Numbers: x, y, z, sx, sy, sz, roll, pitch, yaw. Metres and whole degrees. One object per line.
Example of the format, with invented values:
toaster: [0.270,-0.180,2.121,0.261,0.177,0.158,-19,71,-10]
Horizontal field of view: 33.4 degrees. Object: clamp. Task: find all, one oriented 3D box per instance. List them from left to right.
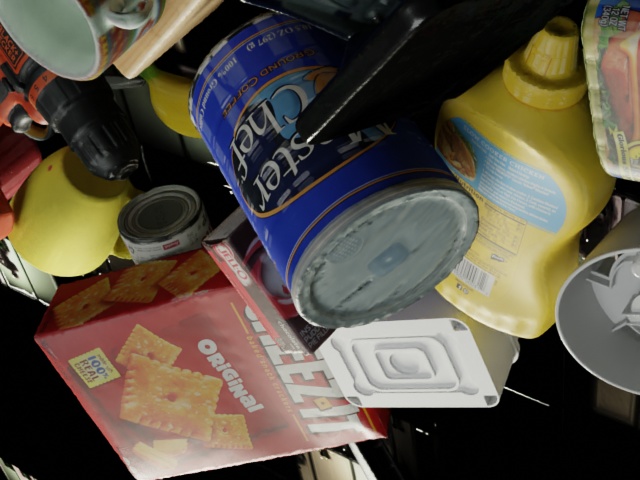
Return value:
clamp: [0.089,0.240,0.898,0.165,0.036,0.210,29,147,20]

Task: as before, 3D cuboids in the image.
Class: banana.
banana: [-0.056,-0.099,0.663,0.198,0.037,0.069,-6,124,49]

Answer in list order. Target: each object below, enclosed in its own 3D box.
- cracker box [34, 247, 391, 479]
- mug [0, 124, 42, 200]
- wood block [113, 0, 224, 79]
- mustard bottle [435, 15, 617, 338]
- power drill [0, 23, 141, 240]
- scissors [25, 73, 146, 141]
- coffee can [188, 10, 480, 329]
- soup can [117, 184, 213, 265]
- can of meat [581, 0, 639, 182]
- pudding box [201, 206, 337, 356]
cracker box: [-0.073,0.088,0.781,0.214,0.072,0.164,-14,123,19]
mug: [-0.297,-0.062,0.915,0.093,0.081,0.117,45,147,-5]
wood block: [-0.061,-0.176,0.534,0.091,0.090,0.206,48,146,-10]
mustard bottle: [0.102,-0.035,0.552,0.096,0.058,0.192,39,148,25]
power drill: [-0.219,-0.078,0.766,0.188,0.057,0.184,-44,74,34]
scissors: [-0.193,-0.105,0.819,0.202,0.016,0.096,19,142,32]
coffee can: [0.004,-0.039,0.560,0.140,0.102,0.103,59,158,33]
soup can: [-0.110,0.016,0.822,0.069,0.068,0.102,17,138,34]
can of meat: [0.164,-0.067,0.455,0.084,0.057,0.102,17,138,38]
pudding box: [-0.004,0.001,0.654,0.039,0.113,0.090,-5,125,54]
